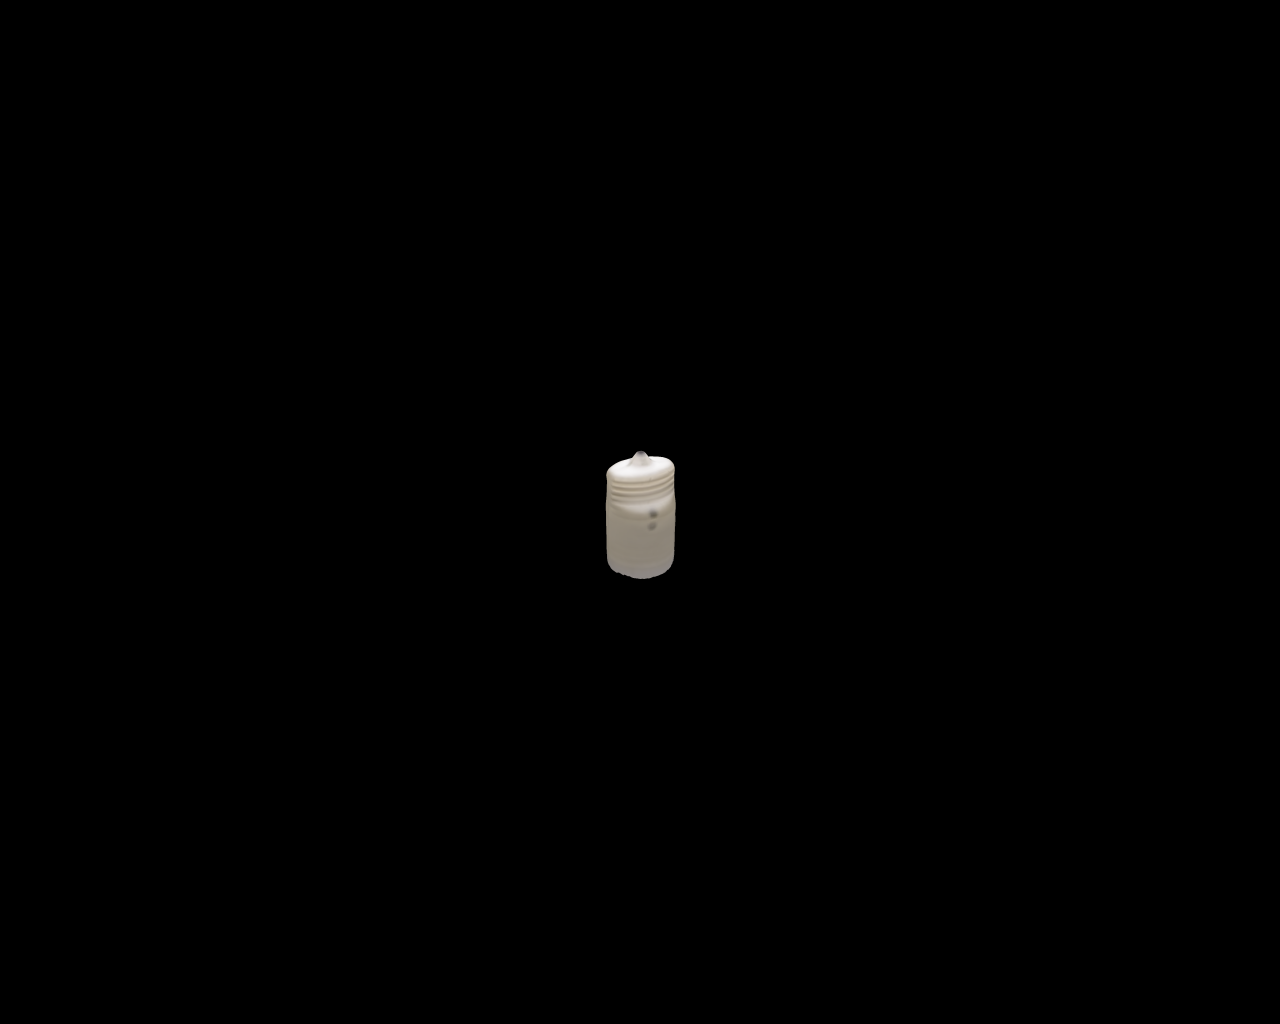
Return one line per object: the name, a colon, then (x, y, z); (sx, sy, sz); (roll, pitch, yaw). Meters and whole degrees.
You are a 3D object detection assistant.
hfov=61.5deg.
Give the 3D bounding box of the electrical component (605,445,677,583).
electrical component: (0.001, -0.003, 0.650); (0.043, 0.080, 0.043); (0, 31, 0)
